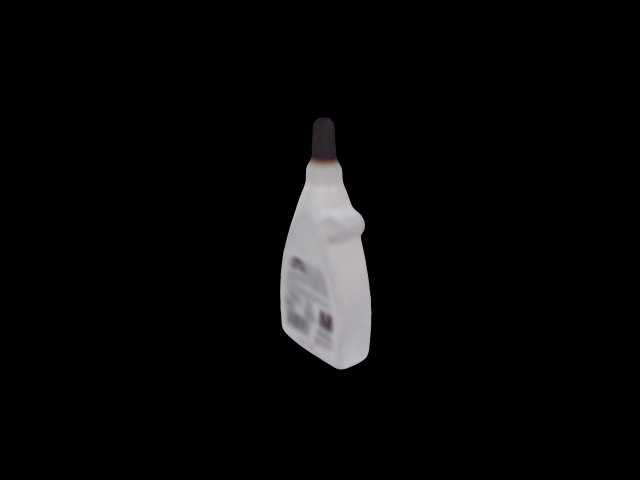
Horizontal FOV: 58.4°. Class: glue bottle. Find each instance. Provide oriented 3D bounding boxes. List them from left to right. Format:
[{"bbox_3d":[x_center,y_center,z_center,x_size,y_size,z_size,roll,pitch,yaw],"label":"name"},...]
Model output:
[{"bbox_3d":[0.004,0.001,0.400,0.037,0.173,0.077,-20,32,-36],"label":"glue bottle"}]
